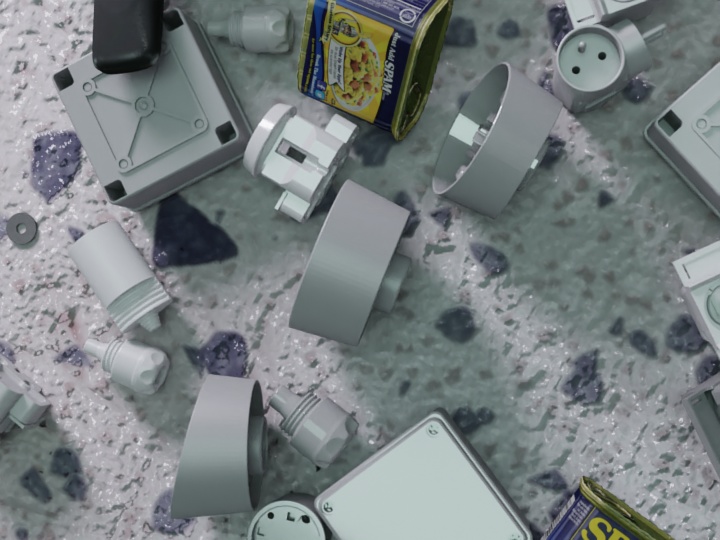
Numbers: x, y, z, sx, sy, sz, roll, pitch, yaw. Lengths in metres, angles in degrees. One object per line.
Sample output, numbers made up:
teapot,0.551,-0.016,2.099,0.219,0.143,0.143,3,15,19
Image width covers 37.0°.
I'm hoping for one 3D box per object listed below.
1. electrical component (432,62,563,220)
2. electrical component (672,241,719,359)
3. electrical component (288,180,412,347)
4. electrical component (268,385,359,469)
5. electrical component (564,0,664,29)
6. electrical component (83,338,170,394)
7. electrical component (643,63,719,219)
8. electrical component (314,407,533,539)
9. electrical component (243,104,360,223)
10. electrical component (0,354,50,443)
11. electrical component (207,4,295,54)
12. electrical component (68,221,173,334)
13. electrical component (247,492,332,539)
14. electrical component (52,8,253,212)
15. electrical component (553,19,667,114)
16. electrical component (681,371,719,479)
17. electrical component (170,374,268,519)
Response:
electrical component,0.090,-0.085,0.720,0.064,0.099,0.099,30,93,1
electrical component,0.242,0.023,0.710,0.042,0.064,0.081,-25,85,8
electrical component,0.000,0.000,0.727,0.060,0.108,0.108,22,92,2
electrical component,-0.036,0.106,0.759,0.062,0.043,0.043,37,94,9
electrical component,0.163,-0.228,0.728,0.079,0.063,0.121,-19,86,7
electrical component,-0.172,0.066,0.784,0.061,0.035,0.035,20,91,11
electrical component,0.266,-0.091,0.713,0.109,0.056,0.108,-42,84,5
electrical component,0.044,0.168,0.738,0.109,0.056,0.108,-37,84,6
electrical component,-0.045,-0.081,0.758,0.057,0.058,0.078,31,93,5
electrical component,-0.276,0.097,0.787,0.078,0.058,0.057,38,91,7
electrical component,-0.080,-0.174,0.777,0.061,0.035,0.035,3,89,11
electrical component,-0.171,0.010,0.781,0.043,0.043,0.081,-36,84,6
electrical component,-0.047,0.185,0.756,0.055,0.047,0.055,0,89,8
electrical component,-0.147,-0.114,0.774,0.109,0.056,0.108,-26,85,7
electrical component,0.168,-0.142,0.718,0.079,0.077,0.043,-28,85,7
electrical component,0.271,0.122,0.697,0.079,0.063,0.121,-22,84,-34
electrical component,-0.097,0.121,0.741,0.064,0.099,0.099,0,89,2
